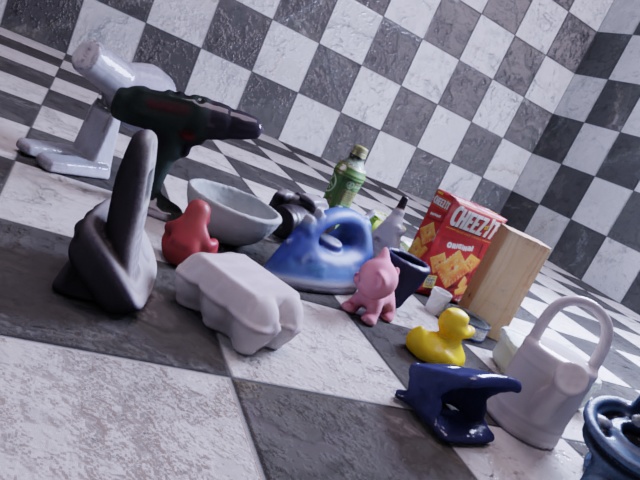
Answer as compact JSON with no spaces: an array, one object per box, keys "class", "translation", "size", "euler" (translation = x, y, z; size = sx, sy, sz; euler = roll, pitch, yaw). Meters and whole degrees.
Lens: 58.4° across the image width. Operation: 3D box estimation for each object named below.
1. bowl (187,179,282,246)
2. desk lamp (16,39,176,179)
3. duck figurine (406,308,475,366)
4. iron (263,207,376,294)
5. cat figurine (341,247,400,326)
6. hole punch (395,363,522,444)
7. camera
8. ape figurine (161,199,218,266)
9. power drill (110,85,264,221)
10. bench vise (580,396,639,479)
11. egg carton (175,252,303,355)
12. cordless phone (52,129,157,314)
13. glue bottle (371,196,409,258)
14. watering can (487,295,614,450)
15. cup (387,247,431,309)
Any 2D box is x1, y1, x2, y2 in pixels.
[{"class":"bowl","translation":[-0.152,-0.036,0.954],"size":[0.167,0.075,0.167],"euler":[24,13,-5]},{"class":"desk lamp","translation":[-0.364,-0.217,0.968],"size":[0.117,0.213,0.204],"euler":[31,14,24]},{"class":"duck figurine","translation":[0.185,0.140,0.856],"size":[0.105,0.086,0.077],"euler":[19,14,-25]},{"class":"iron","translation":[0.009,0.003,0.946],"size":[0.118,0.141,0.259],"euler":[32,15,29]},{"class":"cat figurine","translation":[0.093,0.069,0.895],"size":[0.067,0.118,0.128],"euler":[31,14,25]},{"class":"hole punch","translation":[0.160,0.173,0.668],"size":[0.109,0.091,0.100],"euler":[15,16,-37]},{"class":"camera","translation":[-0.053,-0.052,1.142],"size":[0.142,0.101,0.137],"euler":[31,14,24]},{"class":"ape figurine","translation":[-0.174,-0.012,0.779],"size":[0.077,0.092,0.076],"euler":[27,13,10]},{"class":"power drill","translation":[-0.231,-0.139,0.919],"size":[0.230,0.208,0.075],"euler":[21,13,-17]},{"class":"bench vise","translation":[0.370,0.199,0.663],"size":[0.121,0.220,0.208],"euler":[28,13,14]},{"class":"egg carton","translation":[-0.092,0.068,0.662],"size":[0.150,0.069,0.107],"euler":[32,15,27]},{"class":"cordless phone","translation":[-0.195,-0.030,0.601],"size":[0.094,0.185,0.147],"euler":[21,13,-16]},{"class":"glue bottle","translation":[0.140,-0.011,1.176],"size":[0.078,0.173,0.037],"euler":[32,14,27]},{"class":"watering can","translation":[0.306,0.165,0.738],"size":[0.101,0.194,0.172],"euler":[23,13,-10]},{"class":"cup","translation":[0.140,0.070,1.030],"size":[0.091,0.095,0.118],"euler":[27,13,11]}]
